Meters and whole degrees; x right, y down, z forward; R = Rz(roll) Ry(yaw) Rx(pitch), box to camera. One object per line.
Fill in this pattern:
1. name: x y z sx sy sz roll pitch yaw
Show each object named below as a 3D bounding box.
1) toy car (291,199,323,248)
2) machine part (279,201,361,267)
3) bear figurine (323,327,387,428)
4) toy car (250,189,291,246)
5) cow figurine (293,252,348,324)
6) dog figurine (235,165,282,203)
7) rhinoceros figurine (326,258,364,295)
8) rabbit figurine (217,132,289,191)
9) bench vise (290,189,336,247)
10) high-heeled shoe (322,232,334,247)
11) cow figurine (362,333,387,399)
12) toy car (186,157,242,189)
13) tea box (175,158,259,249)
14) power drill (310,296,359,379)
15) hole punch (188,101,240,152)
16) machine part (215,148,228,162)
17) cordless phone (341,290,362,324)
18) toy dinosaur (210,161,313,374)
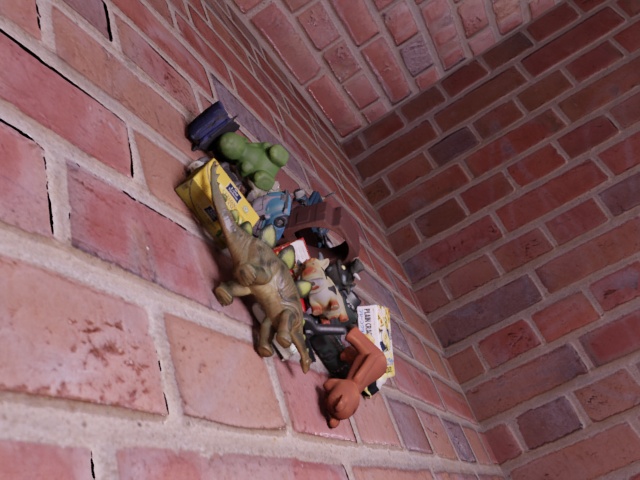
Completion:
1. toy car: -0.056 -0.033 1.604 0.053 0.089 0.201 22 -31 40
2. machine part: -0.003 -0.005 1.492 0.087 0.201 0.201 -81 149 -44
3. bear figurine: 0.060 0.314 1.216 0.132 0.196 0.120 35 -38 25
4. toy car: -0.137 -0.060 1.373 0.103 0.161 0.109 16 43 -13
5. cow figurine: 0.003 0.114 1.254 0.194 0.085 0.127 59 13 -58
6. dog figurine: -0.163 -0.164 1.554 0.190 0.121 0.172 43 32 -77
7. rhinoceros figurine: 0.040 0.117 1.480 0.112 0.190 0.073 40 26 -11
8. rabbit figurine: -0.187 -0.225 1.373 0.170 0.121 0.159 32 4 -32
9. bench vise: -0.034 -0.095 1.758 0.223 0.129 0.241 61 29 -25
10. high-heeled shoe: -0.016 -0.007 1.848 0.249 0.086 0.145 41 46 0
11. cow figurine: 0.126 0.344 1.468 0.098 0.068 0.167 -42 123 -54
12. toy car: -0.250 -0.151 1.294 0.073 0.056 0.201 54 12 7
13. tea box: -0.219 -0.077 1.159 0.169 0.068 0.098 52 36 -21
14. power drill: 0.046 0.256 1.407 0.232 0.086 0.207 51 32 -18
15. hole punch: -0.275 -0.291 1.352 0.092 0.142 0.116 55 4 -4
16. machine part: -0.259 -0.249 1.505 0.084 0.039 0.139 56 15 9
17. cordless phone: 0.055 0.219 1.581 0.146 0.089 0.184 54 26 -26
18. toy dinosaur: -0.123 0.064 1.086 0.470 0.105 0.198 63 27 -12
